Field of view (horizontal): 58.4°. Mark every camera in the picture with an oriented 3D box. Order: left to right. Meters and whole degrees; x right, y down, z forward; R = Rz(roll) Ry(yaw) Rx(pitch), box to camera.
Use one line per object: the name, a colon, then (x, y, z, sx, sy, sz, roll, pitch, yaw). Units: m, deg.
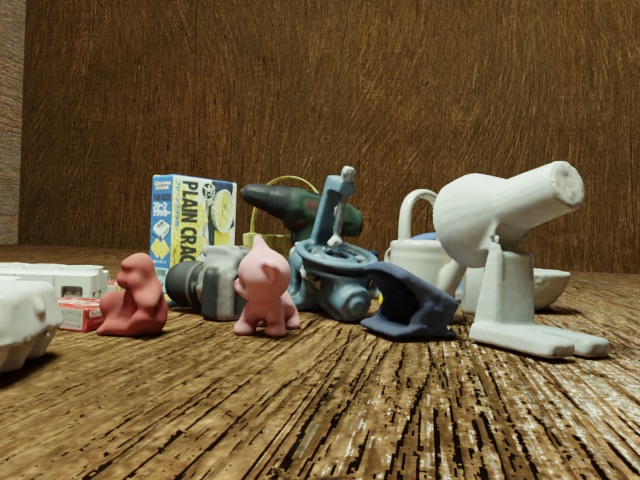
camera: (-0.145, 0.057, 0.836, 0.136, 0.101, 0.144, 3, 1, 30)

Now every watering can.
watering can: (0.159, 0.023, 0.844, 0.172, 0.194, 0.101, 3, 1, 34)

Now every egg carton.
egg carton: (-0.279, 0.071, 0.464, 0.107, 0.069, 0.150, 2, 1, -7)

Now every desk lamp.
desk lamp: (0.234, 0.018, 0.684, 0.118, 0.213, 0.202, 2, 1, -29)

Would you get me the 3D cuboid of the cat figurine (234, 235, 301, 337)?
cat figurine: (-0.063, 0.053, 0.688, 0.067, 0.118, 0.128, 2, 1, 9)

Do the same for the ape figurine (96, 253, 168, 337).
ape figurine: (-0.207, 0.061, 0.644, 0.076, 0.092, 0.077, 2, 1, -40)

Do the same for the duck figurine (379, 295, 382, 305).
duck figurine: (0.153, 0.075, 1.000, 0.105, 0.086, 0.077, 2, 1, -28)

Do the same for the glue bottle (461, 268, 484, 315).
glue bottle: (0.260, 0.036, 0.959, 0.037, 0.173, 0.078, 3, 1, 10)

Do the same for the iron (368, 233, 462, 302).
iron: (0.215, 0.048, 1.143, 0.259, 0.141, 0.118, 2, 1, -17)

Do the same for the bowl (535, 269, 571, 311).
bowl: (0.358, 0.089, 1.028, 0.167, 0.075, 0.167, 2, 1, 0)

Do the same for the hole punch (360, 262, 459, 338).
hole punch: (0.111, 0.073, 0.718, 0.101, 0.091, 0.108, 2, 1, -23)

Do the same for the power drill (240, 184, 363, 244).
power drill: (-0.035, 0.005, 1.059, 0.230, 0.208, 0.075, 2, 1, -12)

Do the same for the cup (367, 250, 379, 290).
cup: (0.072, 0.066, 1.105, 0.091, 0.095, 0.118, 3, 1, 35)

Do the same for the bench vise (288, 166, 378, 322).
bench vise: (-0.001, 0.003, 0.860, 0.206, 0.220, 0.122, 3, 1, 44)
